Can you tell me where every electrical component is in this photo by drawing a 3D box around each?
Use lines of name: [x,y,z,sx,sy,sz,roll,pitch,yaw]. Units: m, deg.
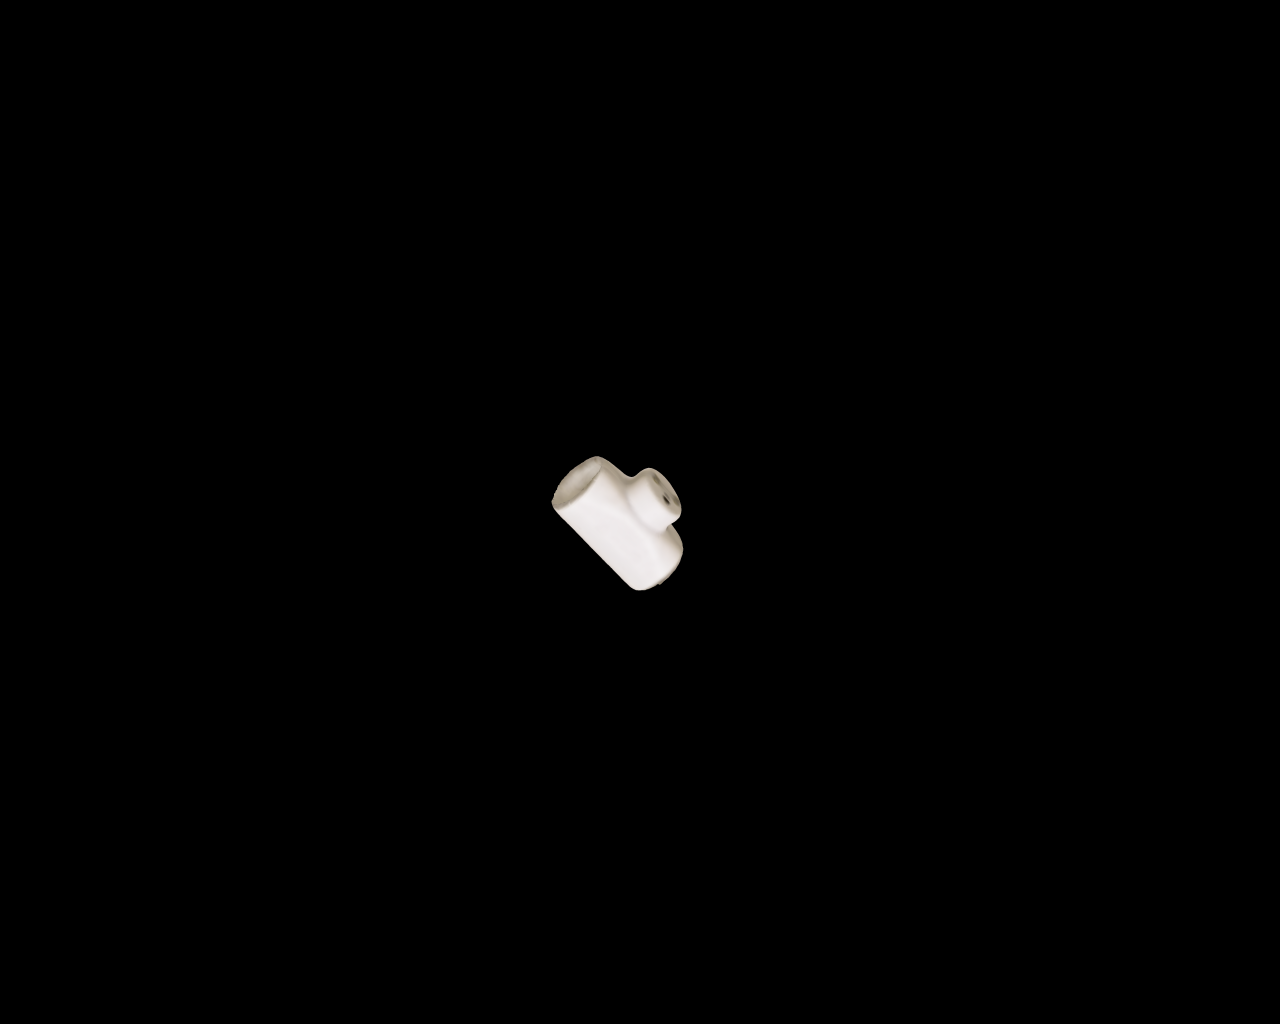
electrical component: [0.001,-0.003,0.650,0.079,0.077,0.044,-36,24,18]
